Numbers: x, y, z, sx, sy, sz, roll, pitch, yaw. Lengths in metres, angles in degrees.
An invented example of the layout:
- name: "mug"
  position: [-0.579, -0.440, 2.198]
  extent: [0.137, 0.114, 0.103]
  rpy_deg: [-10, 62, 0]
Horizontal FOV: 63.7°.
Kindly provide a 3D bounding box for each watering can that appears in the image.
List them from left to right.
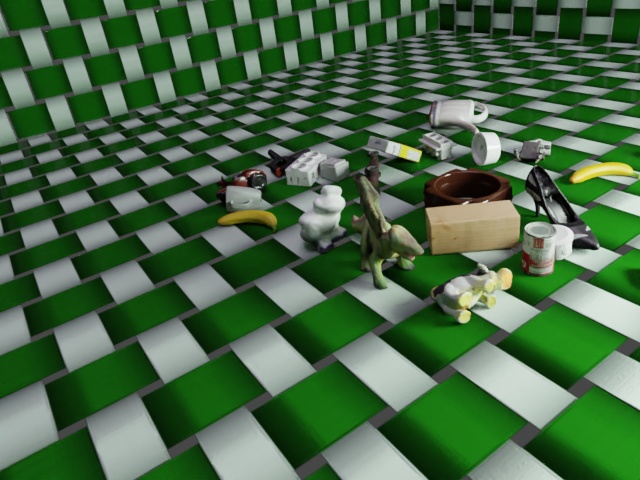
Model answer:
- name: "watering can"
  position: [0.521, -0.468, 1.966]
  extent: [0.224, 0.102, 0.355]
  rpy_deg: [3, 32, 20]

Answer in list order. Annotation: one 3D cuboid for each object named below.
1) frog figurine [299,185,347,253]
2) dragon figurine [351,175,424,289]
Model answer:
- name: "frog figurine"
  position: [0.004, -0.067, 1.340]
  extent: [0.139, 0.156, 0.124]
  rpy_deg: [-25, 31, -27]
- name: "dragon figurine"
  position: [0.127, -0.046, 1.204]
  extent: [0.122, 0.237, 0.418]
  rpy_deg: [-20, 33, -11]
